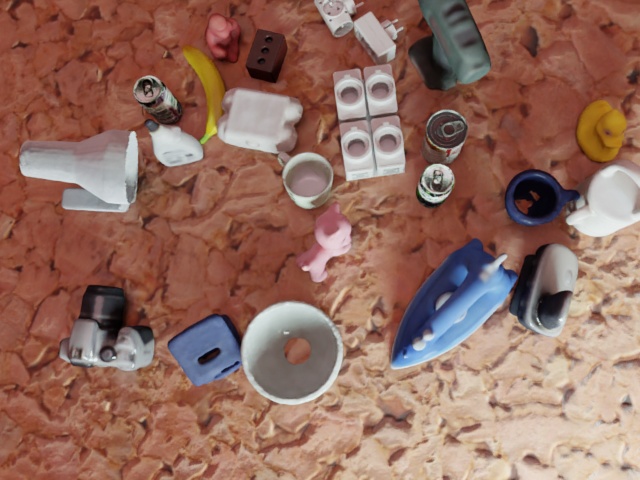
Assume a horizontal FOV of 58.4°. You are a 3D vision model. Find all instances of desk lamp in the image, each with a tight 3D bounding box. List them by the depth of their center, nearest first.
[{"bbox_3d":[-0.382,-0.112,0.962,0.203,0.213,0.118,1,81,5],"label":"desk lamp"}]

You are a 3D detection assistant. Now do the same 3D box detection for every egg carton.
[{"bbox_3d":[-0.109,-0.214,1.029,0.150,0.069,0.107,10,82,6],"label":"egg carton"}]

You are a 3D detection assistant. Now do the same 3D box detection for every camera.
[{"bbox_3d":[-0.364,0.148,0.976,0.143,0.101,0.137,5,81,6],"label":"camera"}]

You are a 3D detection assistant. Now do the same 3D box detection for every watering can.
[{"bbox_3d":[0.471,-0.076,0.895,0.101,0.194,0.173,40,86,10],"label":"watering can"}]

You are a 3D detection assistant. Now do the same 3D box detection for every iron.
[{"bbox_3d":[0.205,0.114,0.913,0.118,0.141,0.258,42,86,10],"label":"iron"}]

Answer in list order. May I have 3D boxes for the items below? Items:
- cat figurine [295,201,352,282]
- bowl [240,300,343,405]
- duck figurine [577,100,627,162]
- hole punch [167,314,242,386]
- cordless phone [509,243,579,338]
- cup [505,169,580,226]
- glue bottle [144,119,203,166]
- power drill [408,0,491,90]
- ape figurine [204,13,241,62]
[{"bbox_3d":[0.009,0.003,0.959,0.067,0.118,0.128,37,86,10],"label":"cat figurine"},{"bbox_3d":[-0.044,0.186,0.956,0.167,0.075,0.167,-1,81,5],"label":"bowl"},{"bbox_3d":[0.484,-0.193,0.967,0.077,0.086,0.104,-4,80,4],"label":"duck figurine"},{"bbox_3d":[-0.183,0.184,0.960,0.108,0.091,0.101,-31,80,-1],"label":"hole punch"},{"bbox_3d":[0.368,0.074,0.884,0.094,0.185,0.148,14,82,7],"label":"cordless phone"},{"bbox_3d":[0.359,-0.064,0.953,0.117,0.095,0.092,-4,80,4],"label":"cup"},{"bbox_3d":[-0.260,-0.172,0.982,0.078,0.173,0.037,-11,80,3],"label":"glue bottle"},{"bbox_3d":[0.200,-0.348,0.954,0.075,0.208,0.229,-28,79,0],"label":"power drill"},{"bbox_3d":[-0.181,-0.380,1.050,0.076,0.092,0.078,42,87,10],"label":"ape figurine"}]
